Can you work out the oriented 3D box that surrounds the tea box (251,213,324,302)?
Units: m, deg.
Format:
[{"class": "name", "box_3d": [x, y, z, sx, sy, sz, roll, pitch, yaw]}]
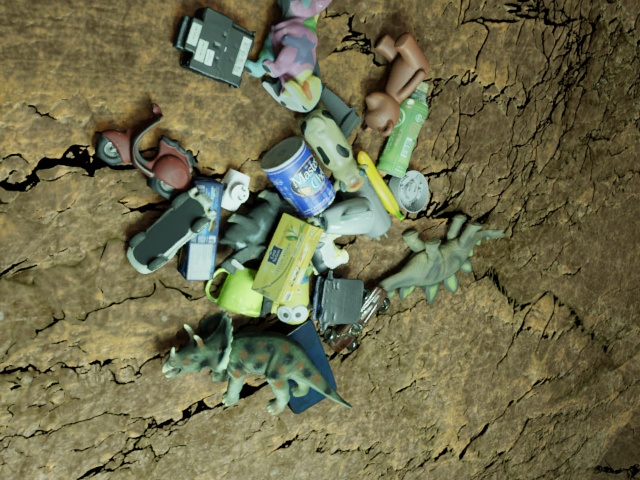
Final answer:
[{"class": "tea box", "box_3d": [-0.065, 0.037, 1.096, 0.169, 0.068, 0.098, -67, 164, 1]}]

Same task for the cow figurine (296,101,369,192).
[{"class": "cow figurine", "box_3d": [0.033, -0.181, 1.109, 0.085, 0.127, 0.194, -31, 118, 8]}]

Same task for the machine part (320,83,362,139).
[{"class": "machine part", "box_3d": [0.030, -0.276, 1.163, 0.084, 0.039, 0.138, -49, 126, -2]}]

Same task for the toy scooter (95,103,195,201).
[{"class": "toy scooter", "box_3d": [-0.298, -0.164, 0.975, 0.183, 0.075, 0.135, 35, 86, -31]}]

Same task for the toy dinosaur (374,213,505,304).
[{"class": "toy dinosaur", "box_3d": [0.283, 0.067, 1.398, 0.471, 0.105, 0.198, -19, 120, -14]}]

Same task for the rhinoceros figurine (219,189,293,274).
[{"class": "rhinoceros figurine", "box_3d": [-0.138, -0.016, 1.101, 0.112, 0.073, 0.190, 44, 77, -9]}]

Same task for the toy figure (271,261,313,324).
[{"class": "toy figure", "box_3d": [-0.058, 0.100, 1.201, 0.089, 0.082, 0.180, -11, 99, -62]}]

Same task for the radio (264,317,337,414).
[{"class": "radio", "box_3d": [-0.053, 0.293, 1.283, 0.131, 0.073, 0.229, -29, 118, -20]}]

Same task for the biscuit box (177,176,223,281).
[{"class": "biscuit box", "box_3d": [-0.239, -0.023, 1.065, 0.059, 0.063, 0.202, 1, 105, -31]}]

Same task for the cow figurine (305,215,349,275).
[{"class": "cow figurine", "box_3d": [-0.004, -0.005, 1.218, 0.098, 0.068, 0.167, -28, 118, -15]}]

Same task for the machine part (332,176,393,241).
[{"class": "machine part", "box_3d": [0.100, -0.089, 1.245, 0.079, 0.079, 0.243, -41, 123, -14]}]

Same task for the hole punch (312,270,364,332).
[{"class": "hole punch", "box_3d": [0.029, 0.136, 1.261, 0.116, 0.092, 0.142, 6, 96, -34]}]

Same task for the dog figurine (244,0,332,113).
[{"class": "dog figurine", "box_3d": [-0.033, -0.385, 1.047, 0.191, 0.109, 0.219, 38, 82, -34]}]

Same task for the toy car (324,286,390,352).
[{"class": "toy car", "box_3d": [0.094, 0.199, 1.327, 0.089, 0.053, 0.202, 30, 109, -30]}]

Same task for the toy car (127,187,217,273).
[{"class": "toy car", "box_3d": [-0.278, -0.016, 1.002, 0.202, 0.056, 0.073, -40, 89, 12]}]

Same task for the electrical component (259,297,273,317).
[{"class": "electrical component", "box_3d": [-0.121, 0.132, 1.188, 0.021, 0.063, 0.094, 5, 105, -20]}]

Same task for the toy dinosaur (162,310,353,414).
[{"class": "toy dinosaur", "box_3d": [-0.116, 0.254, 1.136, 0.405, 0.131, 0.192, 7, 117, -8]}]

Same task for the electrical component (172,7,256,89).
[{"class": "electrical component", "box_3d": [-0.196, -0.354, 0.983, 0.134, 0.058, 0.114, 17, 95, -35]}]

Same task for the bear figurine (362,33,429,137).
[{"class": "bear figurine", "box_3d": [0.146, -0.333, 1.172, 0.131, 0.120, 0.196, 38, 90, -31]}]

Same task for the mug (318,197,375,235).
[{"class": "mug", "box_3d": [0.058, -0.045, 1.144, 0.107, 0.110, 0.080, -12, 99, -22]}]
